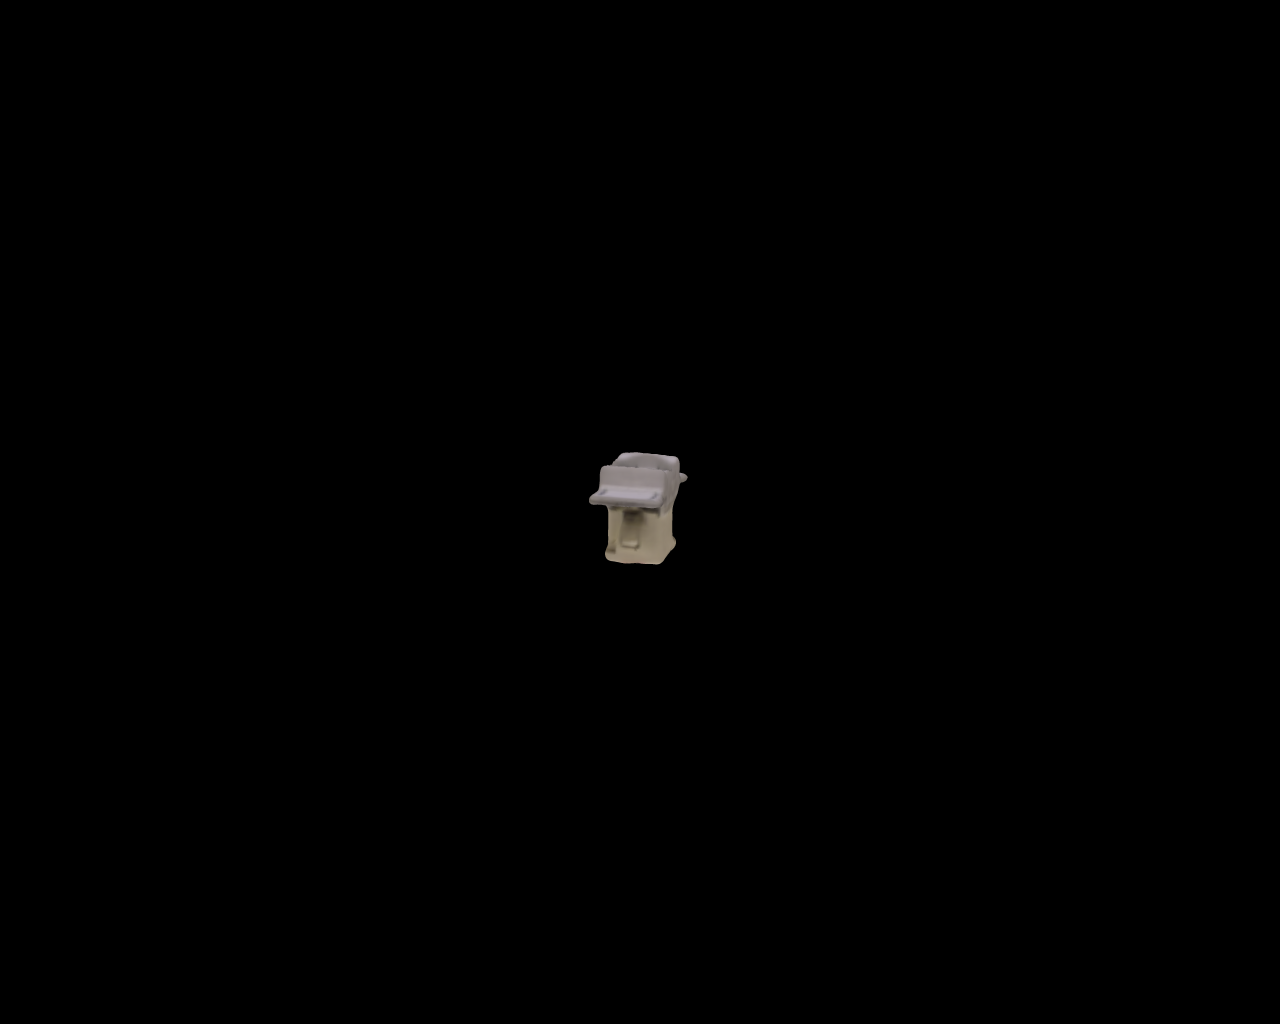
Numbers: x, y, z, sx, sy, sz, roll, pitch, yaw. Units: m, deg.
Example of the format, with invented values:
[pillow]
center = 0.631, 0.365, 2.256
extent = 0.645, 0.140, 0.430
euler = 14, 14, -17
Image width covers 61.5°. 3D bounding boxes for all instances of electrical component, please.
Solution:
[electrical component]
center = 0.001, -0.003, 0.650
extent = 0.042, 0.063, 0.081
euler = 4, 15, 15
